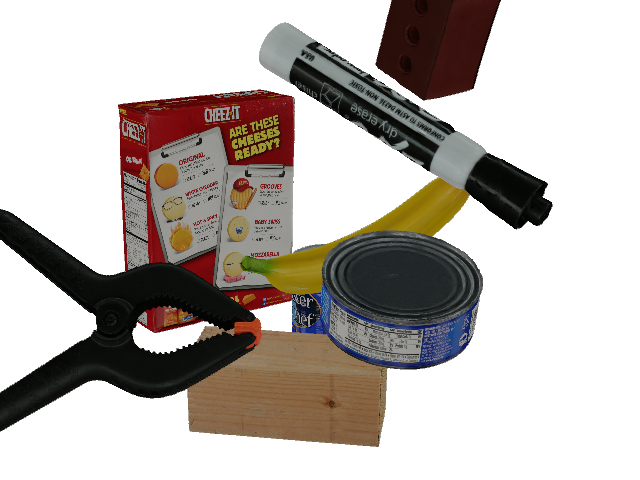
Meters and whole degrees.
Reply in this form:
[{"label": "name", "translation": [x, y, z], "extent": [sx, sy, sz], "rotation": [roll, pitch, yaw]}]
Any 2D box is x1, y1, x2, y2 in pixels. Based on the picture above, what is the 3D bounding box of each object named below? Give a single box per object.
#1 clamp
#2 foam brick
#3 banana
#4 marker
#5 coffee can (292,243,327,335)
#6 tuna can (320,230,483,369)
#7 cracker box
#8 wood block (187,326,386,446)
[{"label": "clamp", "translation": [-0.147, 0.050, 0.734], "extent": [0.210, 0.164, 0.036], "rotation": [-4, -19, -4]}, {"label": "foam brick", "translation": [0.079, -0.142, 0.716], "extent": [0.051, 0.078, 0.053], "rotation": [-21, 48, -36]}, {"label": "banana", "translation": [0.038, 0.000, 0.850], "extent": [0.198, 0.037, 0.069], "rotation": [-24, -24, 7]}, {"label": "marker", "translation": [0.029, -0.041, 0.379], "extent": [0.121, 0.020, 0.020], "rotation": [35, 13, 20]}, {"label": "coffee can", "translation": [0.009, 0.088, 1.518], "extent": [0.103, 0.140, 0.103], "rotation": [0, 20, 0]}, {"label": "tuna can", "translation": [0.043, 0.031, 0.574], "extent": [0.086, 0.034, 0.086], "rotation": [2, 32, -2]}, {"label": "cracker box", "translation": [-0.110, -0.033, 1.045], "extent": [0.163, 0.214, 0.072], "rotation": [-12, 20, -35]}, {"label": "wood block", "translation": [-0.034, 0.157, 1.159], "extent": [0.206, 0.091, 0.090], "rotation": [4, 21, 8]}]
